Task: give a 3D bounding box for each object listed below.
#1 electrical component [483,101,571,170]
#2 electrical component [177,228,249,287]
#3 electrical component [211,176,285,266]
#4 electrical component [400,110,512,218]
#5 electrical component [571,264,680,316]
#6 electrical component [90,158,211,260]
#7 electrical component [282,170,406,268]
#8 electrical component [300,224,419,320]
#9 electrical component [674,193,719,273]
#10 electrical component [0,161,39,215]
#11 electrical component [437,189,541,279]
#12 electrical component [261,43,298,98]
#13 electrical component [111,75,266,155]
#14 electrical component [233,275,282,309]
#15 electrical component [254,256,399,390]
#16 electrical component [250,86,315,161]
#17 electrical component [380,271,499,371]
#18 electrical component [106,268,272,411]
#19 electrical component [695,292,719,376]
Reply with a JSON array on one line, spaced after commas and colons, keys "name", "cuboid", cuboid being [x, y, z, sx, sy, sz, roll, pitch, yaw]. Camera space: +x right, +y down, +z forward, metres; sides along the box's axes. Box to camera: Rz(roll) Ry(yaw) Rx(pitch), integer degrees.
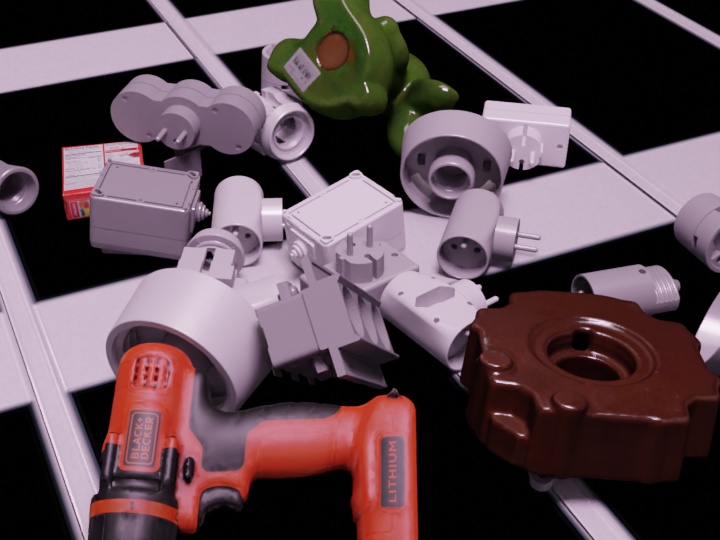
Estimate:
[{"name": "electrical component", "cuboid": [0.156, -0.120, 1.023, 0.083, 0.047, 0.075, 7, 36, 8]}, {"name": "electrical component", "cuboid": [-0.118, 0.000, 0.853, 0.066, 0.048, 0.055, 3, 43, 3]}, {"name": "electrical component", "cuboid": [-0.086, -0.042, 0.913, 0.079, 0.043, 0.077, -1, 36, -3]}, {"name": "electrical component", "cuboid": [0.083, -0.095, 0.949, 0.099, 0.099, 0.064, 6, 42, 8]}, {"name": "electrical component", "cuboid": [0.210, 0.018, 0.835, 0.081, 0.043, 0.043, -9, 37, -14]}, {"name": "electrical component", "cuboid": [-0.175, -0.047, 0.908, 0.096, 0.061, 0.061, 9, 35, -3]}, {"name": "electrical component", "cuboid": [-0.017, -0.026, 0.883, 0.096, 0.061, 0.062, -31, 46, -25]}, {"name": "electrical component", "cuboid": [0.000, 0.000, 0.827, 0.083, 0.075, 0.047, -23, 41, -30]}, {"name": "electrical component", "cuboid": [0.297, -0.033, 0.900, 0.055, 0.055, 0.047, -14, 35, -19]}, {"name": "electrical component", "cuboid": [-0.324, -0.080, 0.963, 0.065, 0.044, 0.044, 25, 42, 37]}, {"name": "electrical component", "cuboid": [0.111, -0.028, 0.897, 0.079, 0.043, 0.077, 10, 36, 12]}, {"name": "electrical component", "cuboid": [-0.079, -0.212, 1.145, 0.055, 0.047, 0.055, 1, 36, 0]}, {"name": "electrical component", "cuboid": [-0.162, -0.134, 0.976, 0.138, 0.052, 0.073, 9, 37, 10]}, {"name": "electrical component", "cuboid": [-0.084, 0.045, 0.791, 0.077, 0.044, 0.079, -18, 39, -24]}, {"name": "electrical component", "cuboid": [-0.021, 0.043, 0.726, 0.063, 0.121, 0.078, -21, 76, 9]}, {"name": "electrical component", "cuboid": [-0.081, -0.140, 1.037, 0.078, 0.058, 0.057, -23, 39, -30]}, {"name": "electrical component", "cuboid": [0.069, 0.031, 0.814, 0.079, 0.043, 0.077, -24, 42, -31]}, {"name": "electrical component", "cuboid": [-0.118, 0.059, 0.721, 0.108, 0.108, 0.060, 14, 44, 17]}, {"name": "electrical component", "cuboid": [0.283, 0.034, 0.773, 0.064, 0.099, 0.099, 18, 39, 13]}]
